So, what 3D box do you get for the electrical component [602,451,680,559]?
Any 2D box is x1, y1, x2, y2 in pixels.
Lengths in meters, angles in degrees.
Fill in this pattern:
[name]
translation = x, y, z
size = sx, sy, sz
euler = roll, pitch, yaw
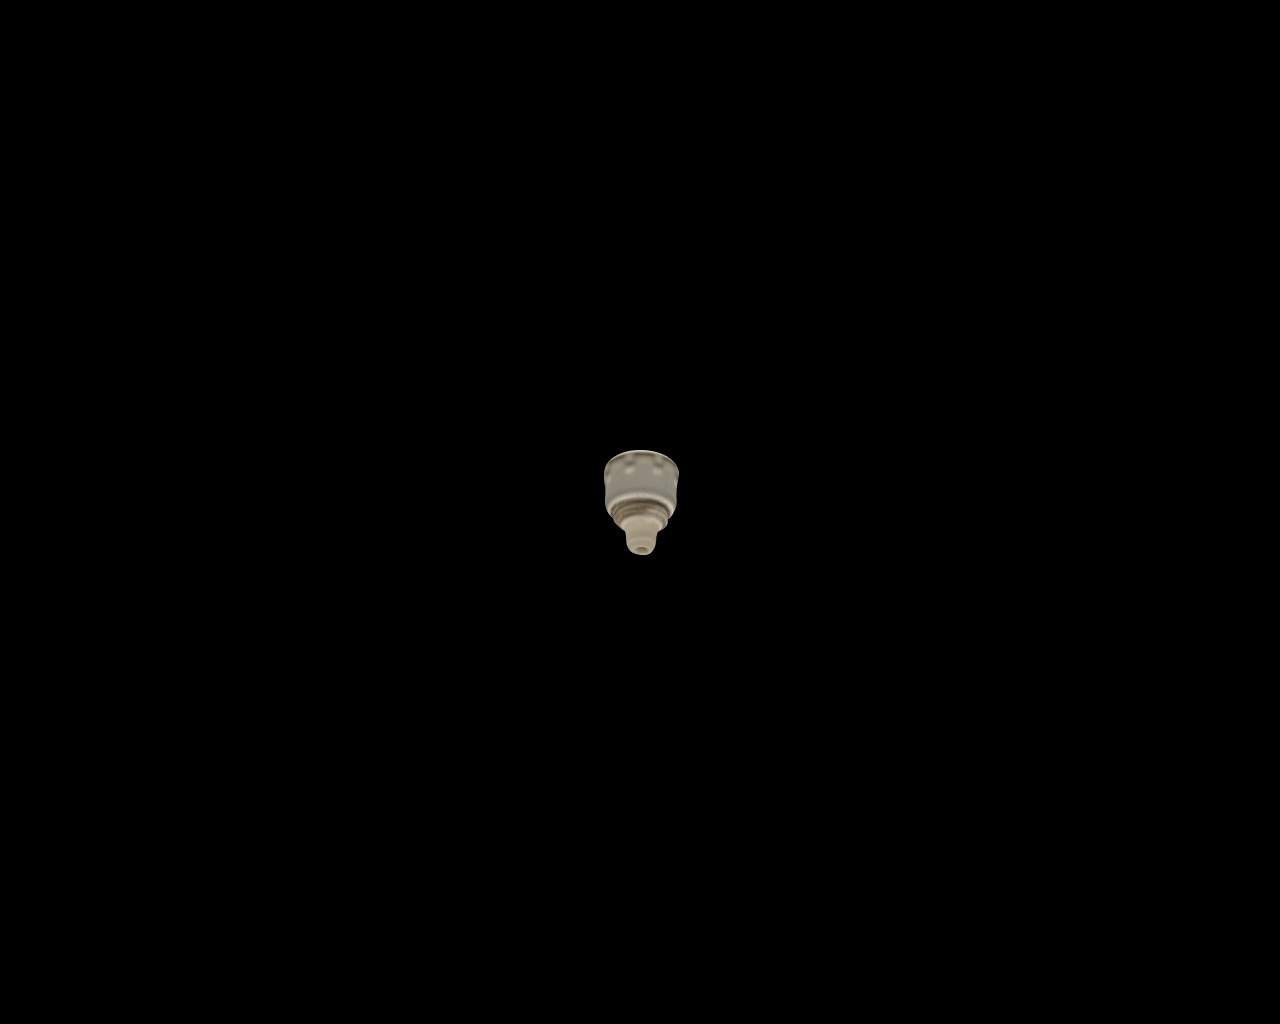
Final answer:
[electrical component]
translation = 0.001, -0.003, 0.650
size = 0.048, 0.062, 0.048
euler = 0, -30, 0
